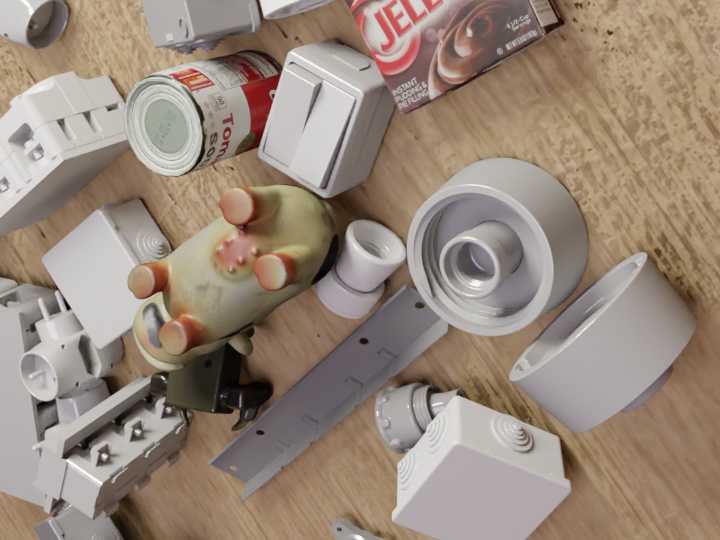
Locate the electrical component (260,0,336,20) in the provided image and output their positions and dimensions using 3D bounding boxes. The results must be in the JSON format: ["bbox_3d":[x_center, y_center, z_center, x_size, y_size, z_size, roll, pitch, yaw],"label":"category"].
[{"bbox_3d":[-0.041,-0.190,0.681,0.055,0.055,0.047,-13,98,35],"label":"electrical component"}]

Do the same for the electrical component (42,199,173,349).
[{"bbox_3d":[-0.191,0.002,0.853,0.100,0.048,0.099,-32,90,36],"label":"electrical component"}]

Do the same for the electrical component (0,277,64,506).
[{"bbox_3d":[-0.307,0.104,0.958,0.105,0.060,0.186,11,114,28],"label":"electrical component"}]

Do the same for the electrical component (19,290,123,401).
[{"bbox_3d":[-0.244,0.057,0.890,0.043,0.077,0.079,-11,102,35],"label":"electrical component"}]

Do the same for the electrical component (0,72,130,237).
[{"bbox_3d":[-0.253,-0.086,0.831,0.150,0.089,0.061,-31,91,36],"label":"electrical component"}]

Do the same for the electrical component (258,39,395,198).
[{"bbox_3d":[-0.024,-0.093,0.703,0.062,0.061,0.096,32,122,18],"label":"electrical component"}]

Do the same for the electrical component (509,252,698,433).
[{"bbox_3d":[0.147,0.048,0.628,0.060,0.108,0.108,46,126,1],"label":"electrical component"}]

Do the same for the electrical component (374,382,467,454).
[{"bbox_3d":[0.045,0.099,0.748,0.062,0.048,0.048,-20,97,29],"label":"electrical component"}]

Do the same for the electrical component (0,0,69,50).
[{"bbox_3d":[-0.259,-0.219,0.811,0.077,0.043,0.079,35,123,16],"label":"electrical component"}]

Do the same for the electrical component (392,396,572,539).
[{"bbox_3d":[0.080,0.139,0.718,0.100,0.048,0.099,23,125,-14],"label":"electrical component"}]

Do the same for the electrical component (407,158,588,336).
[{"bbox_3d":[0.081,-0.010,0.671,0.108,0.060,0.108,12,115,28],"label":"electrical component"}]

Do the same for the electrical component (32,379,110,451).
[{"bbox_3d":[-0.241,0.144,0.917,0.043,0.079,0.077,-3,108,49],"label":"electrical component"}]

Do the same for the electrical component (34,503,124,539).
[{"bbox_3d":[-0.245,0.252,0.969,0.099,0.048,0.100,58,150,1],"label":"electrical component"}]

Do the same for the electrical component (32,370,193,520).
[{"bbox_3d":[-0.194,0.143,0.866,0.063,0.121,0.078,29,121,16],"label":"electrical component"}]

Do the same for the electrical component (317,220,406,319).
[{"bbox_3d":[0.000,0.000,0.735,0.045,0.045,0.055,40,125,12],"label":"electrical component"}]

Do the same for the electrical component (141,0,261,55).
[{"bbox_3d":[-0.112,-0.193,0.704,0.100,0.048,0.099,14,120,61],"label":"electrical component"}]
